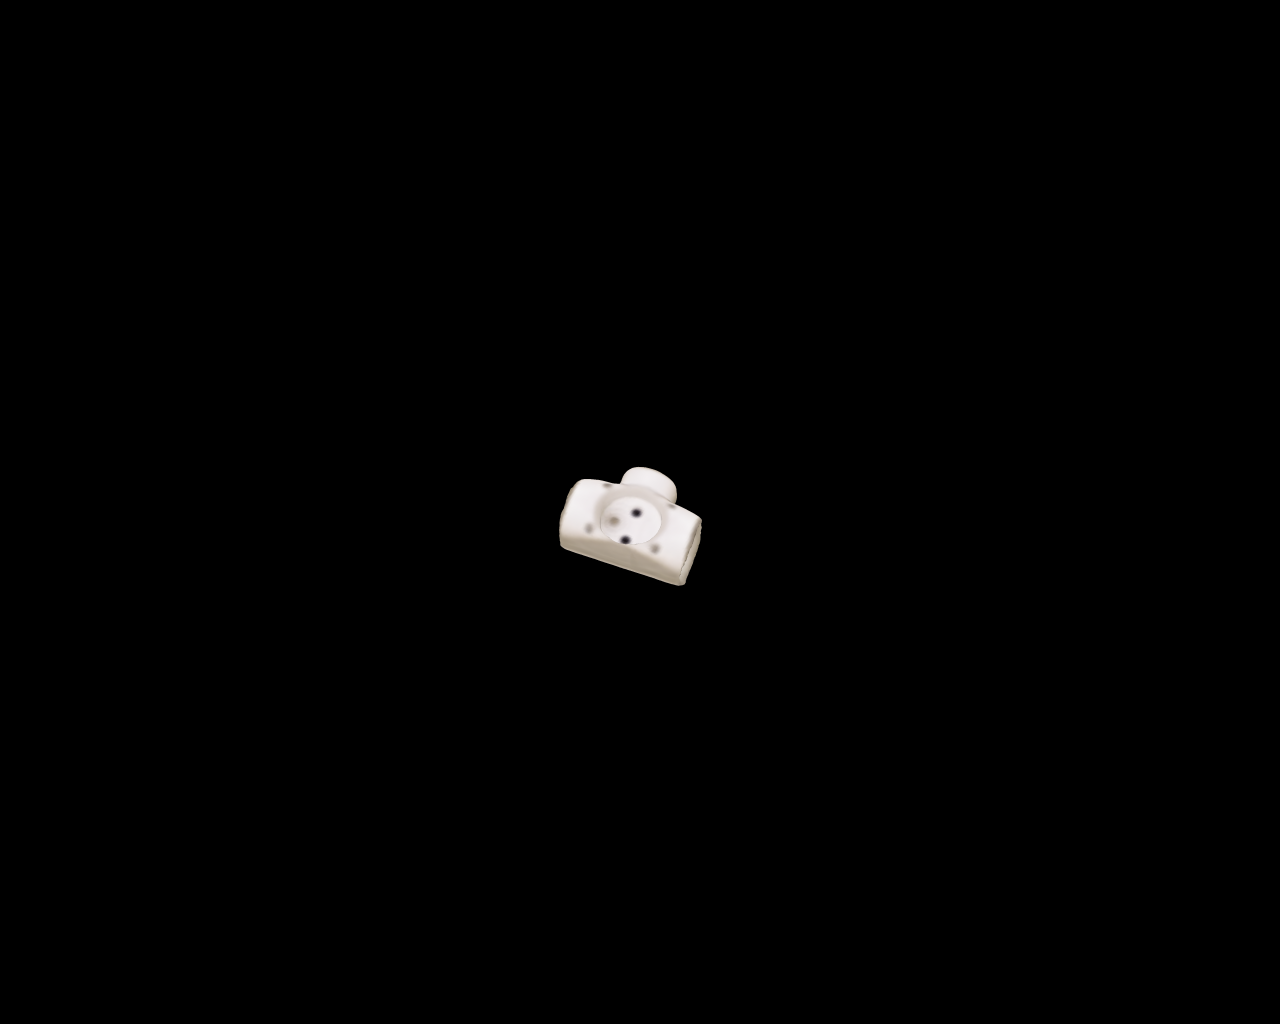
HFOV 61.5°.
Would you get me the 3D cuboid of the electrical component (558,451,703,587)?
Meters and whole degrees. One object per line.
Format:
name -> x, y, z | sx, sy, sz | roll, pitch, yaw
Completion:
electrical component -> 0.001, -0.003, 0.650 | 0.077, 0.079, 0.044 | 18, -28, 10
